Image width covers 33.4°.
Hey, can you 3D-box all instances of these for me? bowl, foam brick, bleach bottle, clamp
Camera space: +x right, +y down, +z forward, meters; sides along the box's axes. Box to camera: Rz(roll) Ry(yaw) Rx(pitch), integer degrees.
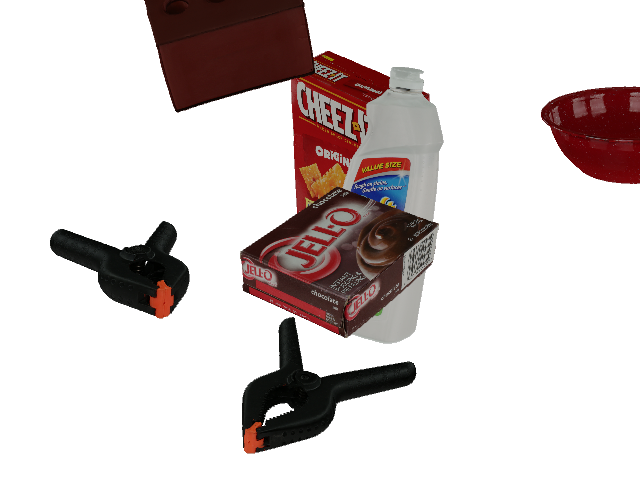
[{"bbox_3d":[0.283,-0.093,0.976,0.162,0.055,0.162,-4,24,2],"label":"bowl"},{"bbox_3d":[-0.048,-0.111,0.553,0.078,0.053,0.051,-17,-33,-2],"label":"foam brick"},{"bbox_3d":[0.057,-0.036,0.996,0.103,0.251,0.067,17,20,31],"label":"bleach bottle"},{"bbox_3d":[-0.006,0.153,1.084,0.165,0.036,0.209,14,30,20],"label":"clamp"},{"bbox_3d":[-0.159,0.020,0.963,0.120,0.039,0.172,-16,31,-31],"label":"clamp"}]

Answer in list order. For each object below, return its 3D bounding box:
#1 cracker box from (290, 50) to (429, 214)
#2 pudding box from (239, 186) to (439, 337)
[{"bbox_3d":[0.043,-0.091,1.244,0.072,0.214,0.164,-30,44,-33],"label":"cracker box"},{"bbox_3d":[0.014,0.012,0.733,0.090,0.039,0.113,23,38,30],"label":"pudding box"}]
